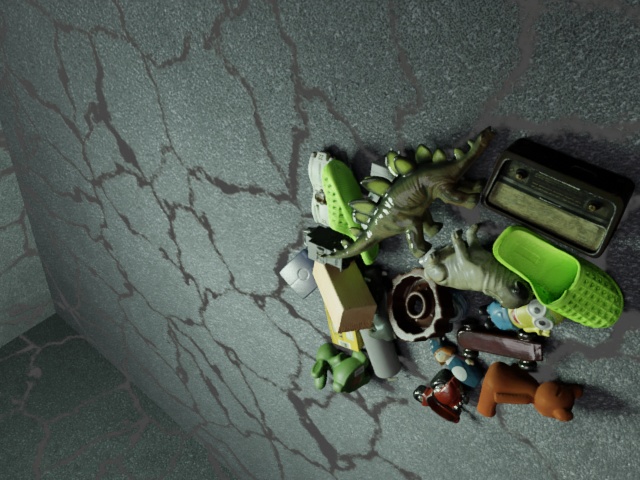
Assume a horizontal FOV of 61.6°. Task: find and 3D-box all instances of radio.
[{"bbox_3d":[0.418,-0.079,0.954,0.230,0.073,0.131,29,136,24],"label":"radio"}]

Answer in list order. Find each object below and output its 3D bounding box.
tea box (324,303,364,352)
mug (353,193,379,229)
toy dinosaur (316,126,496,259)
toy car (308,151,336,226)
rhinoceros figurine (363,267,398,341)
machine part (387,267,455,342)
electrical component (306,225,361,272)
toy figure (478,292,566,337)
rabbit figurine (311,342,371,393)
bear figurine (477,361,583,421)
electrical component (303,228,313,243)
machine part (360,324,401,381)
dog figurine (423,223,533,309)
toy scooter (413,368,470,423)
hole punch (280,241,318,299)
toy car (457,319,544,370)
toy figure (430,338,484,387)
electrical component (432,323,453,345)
[{"bbox_3d":[0.076,0.218,1.504,0.098,0.068,0.169,14,127,35],"label":"tea box"},{"bbox_3d":[0.130,-0.076,1.212,0.081,0.109,0.107,-112,27,-56],"label":"mug"},{"bbox_3d":[0.171,-0.069,1.113,0.198,0.105,0.471,42,121,-1],"label":"toy dinosaur"},{"bbox_3d":[0.013,-0.123,1.315,0.074,0.056,0.201,20,132,32],"label":"toy car"},{"bbox_3d":[0.149,0.164,1.364,0.112,0.073,0.190,155,99,-69],"label":"rhinoceros figurine"},{"bbox_3d":[0.233,0.151,1.250,0.179,0.056,0.179,-12,75,50],"label":"machine part"},{"bbox_3d":[0.033,0.012,1.354,0.134,0.115,0.058,23,131,27],"label":"electrical component"},{"bbox_3d":[0.422,0.144,1.117,0.082,0.089,0.180,46,151,-15],"label":"toy figure"},{"bbox_3d":[0.047,0.383,1.615,0.170,0.159,0.121,32,149,43],"label":"rabbit figurine"},{"bbox_3d":[0.469,0.351,1.204,0.196,0.120,0.131,18,134,26],"label":"bear figurine"},{"bbox_3d":[-0.003,-0.004,1.447,0.094,0.021,0.063,9,124,40],"label":"electrical component"},{"bbox_3d":[0.164,0.290,1.470,0.079,0.079,0.243,2,121,42],"label":"machine part"},{"bbox_3d":[0.319,0.085,1.102,0.191,0.121,0.172,56,143,18],"label":"dog figurine"},{"bbox_3d":[0.334,0.418,1.410,0.135,0.075,0.183,43,143,10],"label":"toy scooter"},{"bbox_3d":[-0.036,0.089,1.501,0.142,0.092,0.115,50,137,7],"label":"hole punch"},{"bbox_3d":[0.407,0.233,1.218,0.202,0.053,0.089,2,101,41],"label":"toy car"},{"bbox_3d":[0.334,0.299,1.336,0.155,0.057,0.064,38,100,17],"label":"toy figure"},{"bbox_3d":[0.260,0.205,1.321,0.119,0.075,0.047,19,130,37],"label":"electrical component"}]
